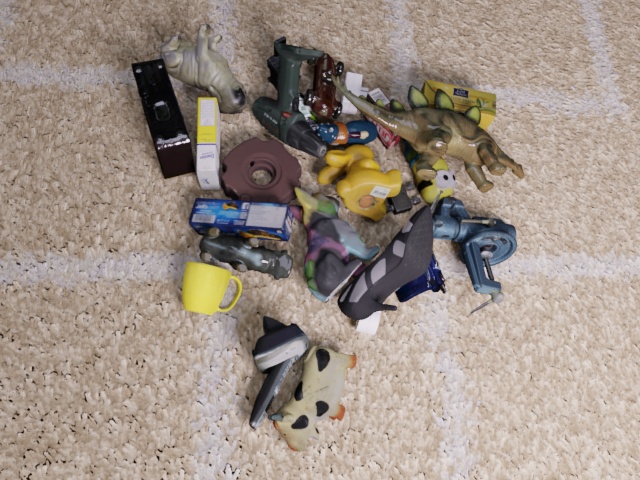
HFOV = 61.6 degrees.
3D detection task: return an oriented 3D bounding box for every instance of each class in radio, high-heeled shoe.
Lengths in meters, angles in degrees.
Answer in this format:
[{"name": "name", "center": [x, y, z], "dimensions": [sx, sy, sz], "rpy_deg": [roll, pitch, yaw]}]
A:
[{"name": "radio", "center": [-0.332, -0.258, 1.136], "dimensions": [0.073, 0.131, 0.229], "rpy_deg": [-18, 74, -14]}, {"name": "high-heeled shoe", "center": [0.126, 0.043, 1.043], "dimensions": [0.086, 0.145, 0.248], "rpy_deg": [40, 66, -36]}]

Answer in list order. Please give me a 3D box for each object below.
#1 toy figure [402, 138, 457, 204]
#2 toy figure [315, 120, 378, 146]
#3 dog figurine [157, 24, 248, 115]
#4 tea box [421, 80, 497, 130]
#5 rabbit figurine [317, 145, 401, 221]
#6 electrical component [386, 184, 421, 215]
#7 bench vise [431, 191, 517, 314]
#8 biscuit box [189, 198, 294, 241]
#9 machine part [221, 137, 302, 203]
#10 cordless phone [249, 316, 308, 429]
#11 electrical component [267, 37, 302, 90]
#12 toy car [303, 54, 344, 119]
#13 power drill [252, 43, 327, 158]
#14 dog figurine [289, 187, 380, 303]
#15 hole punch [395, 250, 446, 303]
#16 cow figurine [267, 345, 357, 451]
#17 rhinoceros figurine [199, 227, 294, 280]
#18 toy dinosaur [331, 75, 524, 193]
[{"name": "toy figure", "center": [0.241, -0.166, 1.199], "dimensions": [0.082, 0.089, 0.180], "rpy_deg": [-16, 65, -17]}, {"name": "toy figure", "center": [0.058, -0.237, 1.194], "dimensions": [0.154, 0.064, 0.057], "rpy_deg": [-10, 87, -31]}, {"name": "dog figurine", "center": [-0.266, -0.356, 1.207], "dimensions": [0.172, 0.121, 0.190], "rpy_deg": [-19, 90, 21]}, {"name": "tea box", "center": [0.310, -0.301, 1.247], "dimensions": [0.170, 0.098, 0.068], "rpy_deg": [11, 69, -1]}, {"name": "rabbit figurine", "center": [0.078, -0.140, 1.160], "dimensions": [0.162, 0.121, 0.173], "rpy_deg": [7, 48, -11]}, {"name": "electrical component", "center": [0.175, -0.091, 1.193], "dimensions": [0.094, 0.021, 0.063], "rpy_deg": [-17, 73, -12]}, {"name": "bench vise", "center": [0.316, 0.020, 1.108], "dimensions": [0.223, 0.128, 0.241], "rpy_deg": [14, 49, -22]}, {"name": "biscuit box", "center": [-0.159, -0.041, 1.089], "dimensions": [0.203, 0.062, 0.059], "rpy_deg": [4, 67, 12]}, {"name": "machine part", "center": [-0.126, -0.138, 1.157], "dimensions": [0.179, 0.056, 0.179], "rpy_deg": [2, 68, -6]}, {"name": "cordless phone", "center": [-0.093, 0.244, 0.972], "dimensions": [0.089, 0.146, 0.184], "rpy_deg": [20, 66, 9]}, {"name": "electrical component", "center": [-0.080, -0.405, 1.226], "dimensions": [0.075, 0.119, 0.048], "rpy_deg": [-36, 78, -20]}, {"name": "toy car", "center": [0.012, -0.363, 1.232], "dimensions": [0.089, 0.053, 0.202], "rpy_deg": [18, 56, -20]}, {"name": "power drill", "center": [-0.048, -0.301, 1.135], "dimensions": [0.086, 0.207, 0.232], "rpy_deg": [-16, 34, -39]}, {"name": "dog figurine", "center": [-0.002, -0.003, 1.094], "dimensions": [0.191, 0.108, 0.219], "rpy_deg": [-36, 73, -31]}, {"name": "hole punch", "center": [0.192, 0.060, 1.096], "dimensions": [0.092, 0.115, 0.142], "rpy_deg": [-15, 72, -3]}, {"name": "cow figurine", "center": [-0.017, 0.292, 0.999], "dimensions": [0.127, 0.085, 0.195], "rpy_deg": [20, 71, -6]}, {"name": "rhinoceros figurine", "center": [-0.147, 0.032, 1.065], "dimensions": [0.190, 0.112, 0.073], "rpy_deg": [15, 81, -3]}, {"name": "toy dinosaur", "center": [0.238, -0.223, 1.122], "dimensions": [0.471, 0.105, 0.199], "rpy_deg": [17, 50, -19]}]
